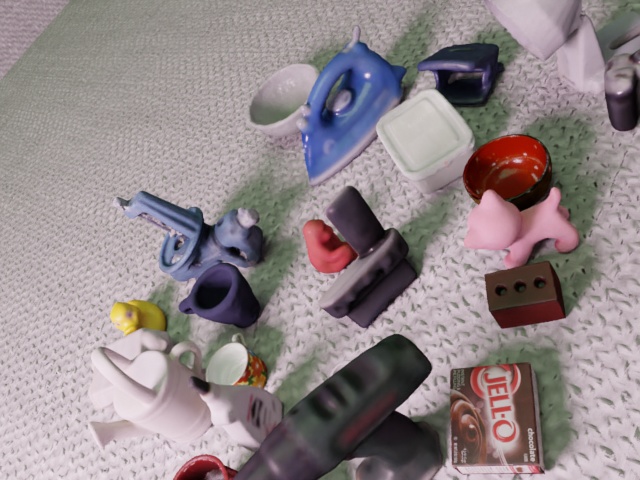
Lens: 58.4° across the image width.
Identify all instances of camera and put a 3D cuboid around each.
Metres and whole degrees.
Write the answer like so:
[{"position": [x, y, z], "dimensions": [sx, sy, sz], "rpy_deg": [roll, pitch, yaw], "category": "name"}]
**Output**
[{"position": [0.419, -0.173, 0.692], "dimensions": [0.142, 0.101, 0.137], "rpy_deg": [-1, 57, 34], "category": "camera"}]

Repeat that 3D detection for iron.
[{"position": [0.030, -0.230, 0.974], "dimensions": [0.118, 0.142, 0.258], "rpy_deg": [24, 73, 43], "category": "iron"}]

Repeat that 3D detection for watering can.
[{"position": [-0.239, 0.210, 0.788], "dimensions": [0.100, 0.195, 0.173], "rpy_deg": [6, 62, 38], "category": "watering can"}]

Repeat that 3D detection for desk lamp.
[{"position": [0.340, -0.303, 0.764], "dimensions": [0.203, 0.214, 0.117], "rpy_deg": [-33, 45, 10], "category": "desk lamp"}]

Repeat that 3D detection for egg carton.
[{"position": [-0.303, 0.208, 0.924], "dimensions": [0.150, 0.070, 0.107], "rpy_deg": [-27, 46, 16], "category": "egg carton"}]

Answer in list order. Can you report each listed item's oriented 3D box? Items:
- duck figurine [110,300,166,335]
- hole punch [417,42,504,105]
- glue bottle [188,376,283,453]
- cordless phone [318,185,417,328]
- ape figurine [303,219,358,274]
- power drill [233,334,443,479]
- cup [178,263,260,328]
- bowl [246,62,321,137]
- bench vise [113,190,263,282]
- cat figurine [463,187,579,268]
[{"position": [-0.319, 0.134, 0.979], "dimensions": [0.077, 0.086, 0.104], "rpy_deg": [-39, 44, 3], "category": "duck figurine"}, {"position": [0.223, -0.281, 0.916], "dimensions": [0.108, 0.091, 0.101], "rpy_deg": [13, 66, 40], "category": "hole punch"}, {"position": [-0.107, 0.208, 0.713], "dimensions": [0.037, 0.174, 0.078], "rpy_deg": [-18, 49, 23], "category": "glue bottle"}, {"position": [0.034, 0.019, 0.751], "dimensions": [0.148, 0.186, 0.093], "rpy_deg": [-48, 45, -6], "category": "cordless phone"}, {"position": [0.008, 0.003, 0.848], "dimensions": [0.076, 0.092, 0.077], "rpy_deg": [-32, 45, 11], "category": "ape figurine"}, {"position": [0.038, 0.211, 0.586], "dimensions": [0.230, 0.209, 0.075], "rpy_deg": [-48, 45, -6], "category": "power drill"}, {"position": [-0.147, 0.100, 0.879], "dimensions": [0.117, 0.095, 0.091], "rpy_deg": [-26, 47, 16], "category": "cup"}, {"position": [-0.055, -0.256, 1.101], "dimensions": [0.167, 0.075, 0.167], "rpy_deg": [-18, 49, 23], "category": "bowl"}, {"position": [-0.208, -0.029, 0.930], "dimensions": [0.207, 0.220, 0.121], "rpy_deg": [-33, 45, 10], "category": "bench vise"}, {"position": [0.235, -0.022, 0.692], "dimensions": [0.127, 0.118, 0.067], "rpy_deg": [-25, 47, 17], "category": "cat figurine"}]
